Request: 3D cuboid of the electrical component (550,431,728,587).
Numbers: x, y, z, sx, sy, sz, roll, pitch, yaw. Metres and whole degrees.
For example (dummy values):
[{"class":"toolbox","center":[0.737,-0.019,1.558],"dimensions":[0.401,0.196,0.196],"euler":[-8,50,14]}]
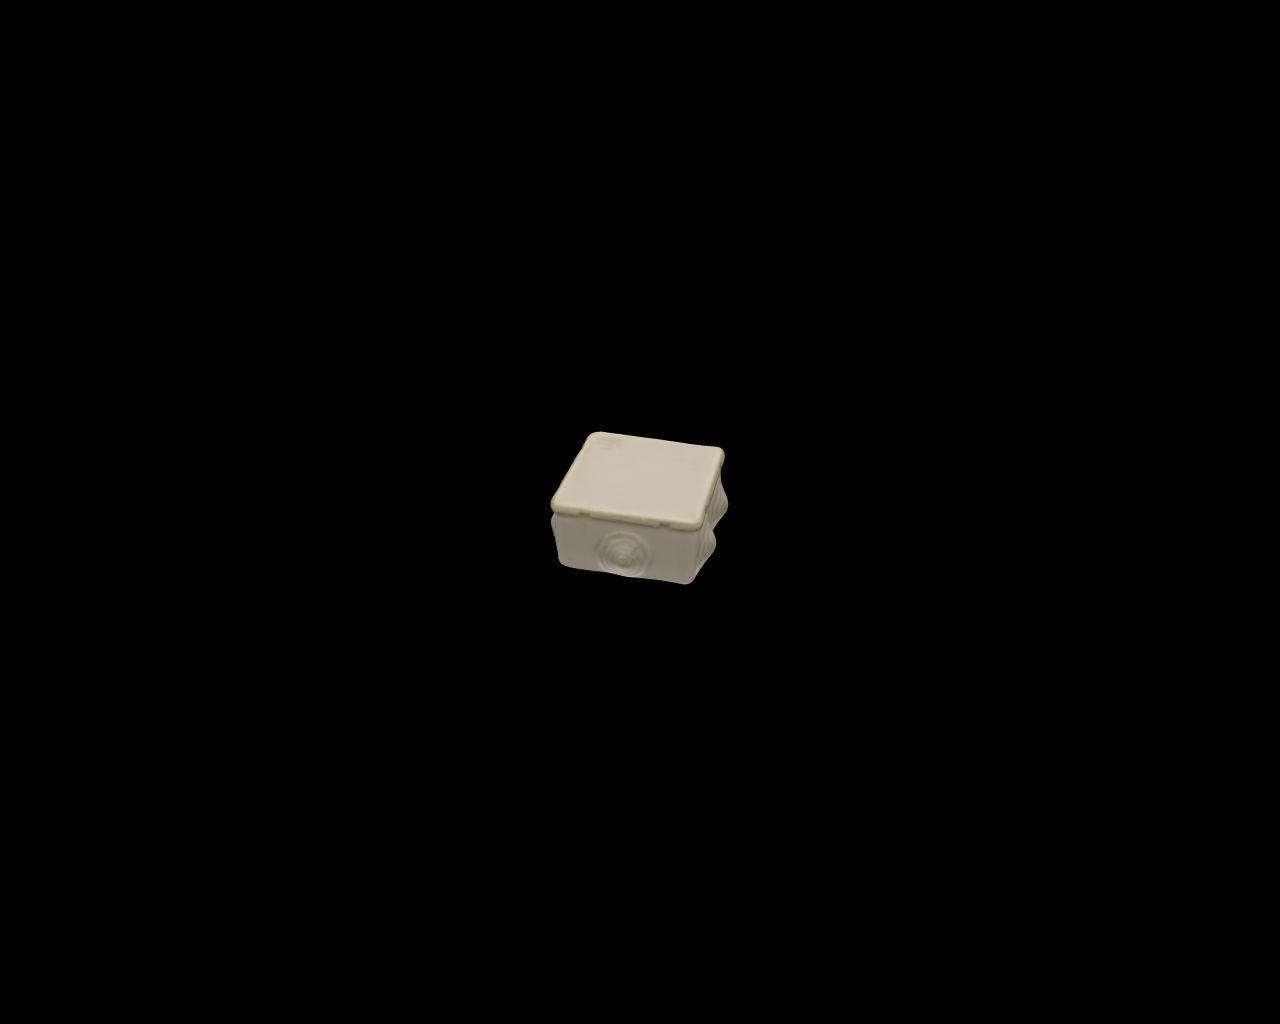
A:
[{"class":"electrical component","center":[0.001,-0.003,0.650],"dimensions":[0.100,0.048,0.100],"euler":[8,36,11]}]
